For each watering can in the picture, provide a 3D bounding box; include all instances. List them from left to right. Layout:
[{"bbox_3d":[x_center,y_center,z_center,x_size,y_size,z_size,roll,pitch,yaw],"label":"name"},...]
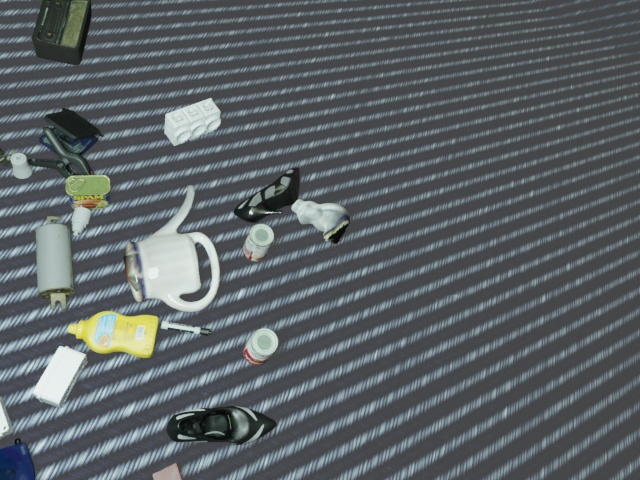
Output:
[{"bbox_3d":[-0.380,0.024,1.304,0.225,0.102,0.353,-9,66,-22],"label":"watering can"}]

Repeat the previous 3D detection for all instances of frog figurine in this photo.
[{"bbox_3d":[0.005,-0.075,1.488,0.161,0.121,0.138,47,25,19],"label":"frog figurine"}]
